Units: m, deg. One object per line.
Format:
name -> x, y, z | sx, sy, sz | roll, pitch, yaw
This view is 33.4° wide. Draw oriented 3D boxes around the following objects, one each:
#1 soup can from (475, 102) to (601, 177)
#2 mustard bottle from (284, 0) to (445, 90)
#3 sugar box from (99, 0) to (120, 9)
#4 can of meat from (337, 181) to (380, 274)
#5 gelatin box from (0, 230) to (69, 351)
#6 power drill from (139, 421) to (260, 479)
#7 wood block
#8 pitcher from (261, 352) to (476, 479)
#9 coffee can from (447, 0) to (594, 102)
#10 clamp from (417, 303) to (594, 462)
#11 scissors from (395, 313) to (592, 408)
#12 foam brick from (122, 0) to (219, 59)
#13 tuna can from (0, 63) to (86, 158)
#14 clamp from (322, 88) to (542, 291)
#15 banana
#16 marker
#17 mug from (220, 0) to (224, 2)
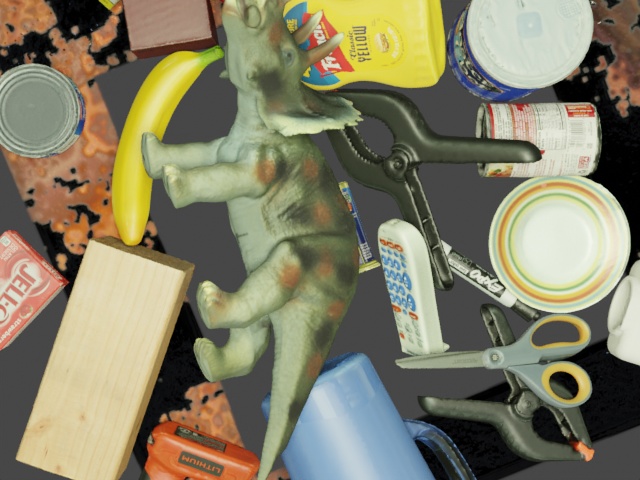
soup can -> 0.197, -0.092, 0.972 | 0.102, 0.068, 0.068 | -1, 93, 0
mustard bottle -> 0.012, -0.183, 0.956 | 0.192, 0.058, 0.096 | 1, 122, 22
sugar box -> -0.143, -0.285, 0.952 | 0.176, 0.093, 0.048 | -42, 92, 1
can of meat -> -0.006, 0.001, 0.984 | 0.102, 0.057, 0.084 | -19, 90, 0
gelatin box -> -0.293, 0.046, 0.999 | 0.073, 0.030, 0.089 | 44, 92, -2
power drill -> -0.124, 0.279, 0.997 | 0.184, 0.057, 0.187 | 22, 92, -4
wood block -> -0.192, 0.108, 0.972 | 0.090, 0.091, 0.206 | 19, 92, -1
pitcher -> 0.052, 0.225, 0.968 | 0.145, 0.149, 0.243 | -26, 89, 16
coffee can -> 0.170, -0.177, 0.932 | 0.103, 0.140, 0.103 | 0, 93, 0
clamp -> 0.187, 0.142, 0.998 | 0.171, 0.039, 0.120 | 30, 84, -9
scissors -> 0.169, 0.124, 0.965 | 0.201, 0.016, 0.096 | -17, 81, -24
foam brick -> -0.136, -0.200, 0.975 | 0.078, 0.053, 0.051 | -9, 91, 0
tuna can -> -0.262, -0.119, 0.989 | 0.086, 0.034, 0.086 | 0, 93, 0
clamp -> 0.078, -0.062, 0.969 | 0.210, 0.036, 0.165 | 33, 119, 19
banana -> -0.154, -0.094, 0.975 | 0.037, 0.070, 0.198 | 24, 88, -42
marker -> 0.156, 0.039, 1.003 | 0.121, 0.020, 0.020 | 34, 92, -2
mug -> -0.066, -0.259, 0.938 | 0.117, 0.082, 0.093 | 13, 60, -31
